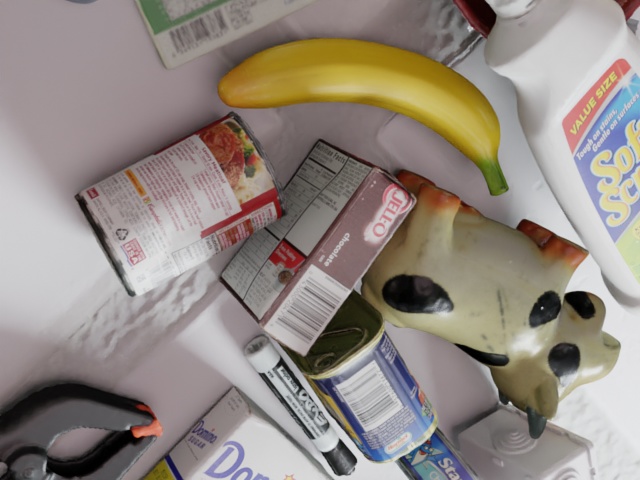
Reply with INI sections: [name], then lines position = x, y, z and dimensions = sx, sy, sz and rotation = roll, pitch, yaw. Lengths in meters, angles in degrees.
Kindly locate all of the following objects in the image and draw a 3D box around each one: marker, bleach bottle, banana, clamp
[marker]
position = -0.010, 0.112, 0.699
dimensions = 0.020, 0.020, 0.121
rotation = -38, 115, -7
[bleach bottle]
position = 0.166, -0.063, 0.641
dimensions = 0.103, 0.068, 0.250
rotation = -36, 123, 13
[banana]
position = 0.035, -0.086, 0.636
dimensions = 0.197, 0.037, 0.069
rotation = 16, 60, -21
[clamp]
position = -0.181, 0.123, 0.625
dimensions = 0.171, 0.039, 0.120
rotation = -25, 119, -17

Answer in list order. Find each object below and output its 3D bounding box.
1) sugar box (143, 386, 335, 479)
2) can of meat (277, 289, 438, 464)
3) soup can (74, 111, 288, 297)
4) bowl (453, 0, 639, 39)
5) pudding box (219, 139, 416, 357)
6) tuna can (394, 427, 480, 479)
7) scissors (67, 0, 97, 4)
[sugar box]
position = -0.081, 0.189, 0.679
dimensions = 0.176, 0.048, 0.093
rotation = -45, 117, -2
[can of meat]
position = 0.019, 0.079, 0.655
dimensions = 0.057, 0.102, 0.084
rotation = -35, 117, -7
[soup can]
position = -0.078, -0.020, 0.605
dimensions = 0.102, 0.069, 0.068
rotation = -29, 114, -11
[bowl]
position = 0.129, -0.194, 0.640
dimensions = 0.162, 0.055, 0.162
rotation = -6, 108, -20
[pudding box]
position = -0.004, 0.001, 0.628
dimensions = 0.039, 0.090, 0.113
rotation = 37, 91, -25
[tuna can]
position = 0.076, 0.152, 0.708
dimensions = 0.033, 0.086, 0.086
rotation = -38, 116, -6
[scissors]
position = -0.166, -0.197, 0.544
dimensions = 0.201, 0.016, 0.096
rotation = 29, 108, -16
